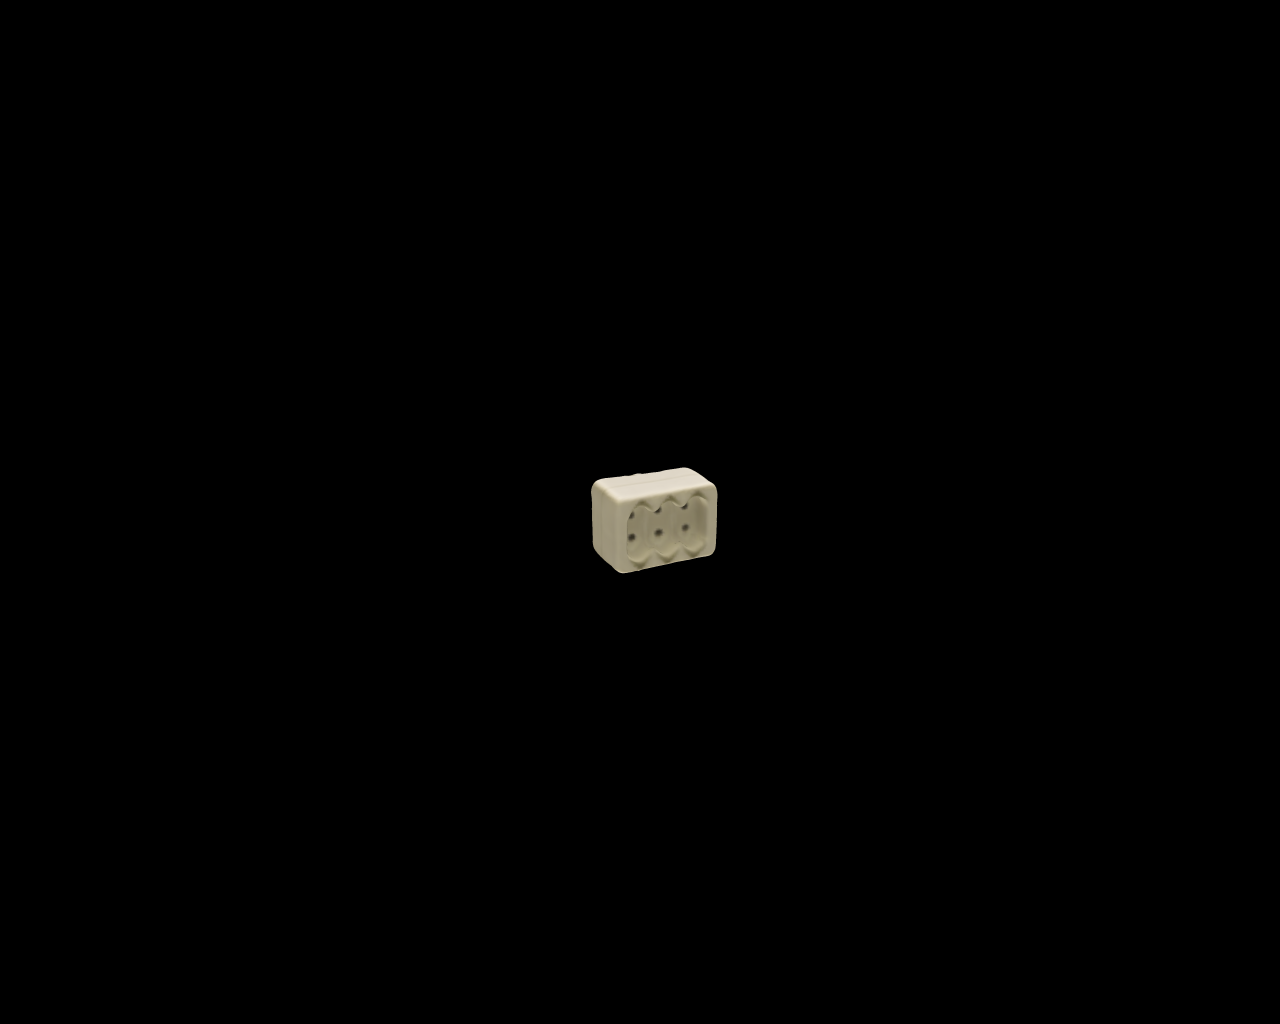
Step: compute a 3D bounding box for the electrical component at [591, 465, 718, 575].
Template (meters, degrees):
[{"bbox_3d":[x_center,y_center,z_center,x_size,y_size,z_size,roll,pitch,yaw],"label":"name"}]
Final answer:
[{"bbox_3d":[0.001,-0.003,0.650,0.066,0.047,0.077,-10,24,-22],"label":"electrical component"}]
